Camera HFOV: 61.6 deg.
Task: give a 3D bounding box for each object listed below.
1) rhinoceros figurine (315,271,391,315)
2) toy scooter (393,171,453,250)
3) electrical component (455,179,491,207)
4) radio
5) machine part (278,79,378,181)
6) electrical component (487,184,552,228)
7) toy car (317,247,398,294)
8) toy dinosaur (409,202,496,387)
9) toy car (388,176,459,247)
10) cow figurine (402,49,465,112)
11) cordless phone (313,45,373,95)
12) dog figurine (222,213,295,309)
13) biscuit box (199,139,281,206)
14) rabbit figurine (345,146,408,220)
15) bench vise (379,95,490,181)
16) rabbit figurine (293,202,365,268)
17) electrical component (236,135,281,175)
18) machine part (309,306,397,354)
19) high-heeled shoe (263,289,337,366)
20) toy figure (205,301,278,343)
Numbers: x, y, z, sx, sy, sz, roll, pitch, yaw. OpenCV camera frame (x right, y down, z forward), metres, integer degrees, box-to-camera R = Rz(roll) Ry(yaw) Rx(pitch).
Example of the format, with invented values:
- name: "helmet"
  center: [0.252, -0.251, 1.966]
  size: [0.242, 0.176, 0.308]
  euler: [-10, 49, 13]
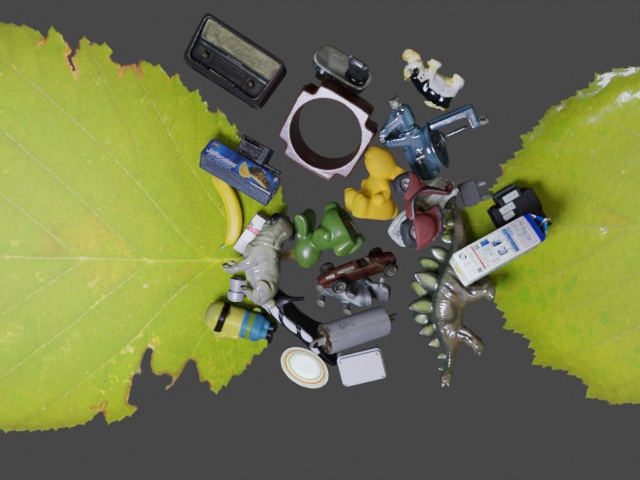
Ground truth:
- name: "rhinoceros figurine"
  center: [0.079, 0.124, 1.331]
  size: [0.191, 0.112, 0.073]
  euler: [8, 125, 17]
- name: "toy scooter"
  center: [0.247, -0.072, 1.238]
  size: [0.135, 0.075, 0.183]
  euler: [-9, 94, -5]
- name: "electrical component"
  center: [0.372, -0.114, 1.333]
  size: [0.094, 0.021, 0.063]
  euler: [-19, 94, 4]
- name: "radio"
  center: [-0.209, -0.429, 1.314]
  size: [0.230, 0.073, 0.131]
  euler: [33, 95, 1]
- name: "machine part"
  center: [0.021, -0.261, 1.276]
  size: [0.201, 0.087, 0.201]
  euler: [30, 121, -4]
- name: "electrical component"
  center: [0.481, -0.066, 1.313]
  size: [0.115, 0.058, 0.134]
  euler: [-30, 92, 3]
- name: "toy car"
  center: [0.091, 0.069, 1.301]
  size: [0.202, 0.089, 0.053]
  euler: [-15, 129, -17]
- name: "toy dinosaur"
  center: [0.324, 0.121, 1.315]
  size: [0.199, 0.105, 0.471]
  euler: [10, 84, 7]
- name: "toy car"
  center: [0.252, -0.070, 1.310]
  size: [0.201, 0.056, 0.074]
  euler: [-48, 53, 7]
- name: "cow figurine"
  center: [0.258, -0.385, 1.298]
  size: [0.167, 0.068, 0.098]
  euler: [32, 101, 1]
- name: "cordless phone"
  center: [0.051, -0.405, 1.245]
  size: [0.146, 0.184, 0.088]
  euler: [34, 94, 0]
- name: "dog figurine"
  center: [-0.113, 0.049, 1.290]
  size: [0.190, 0.121, 0.172]
  euler: [-39, 102, 2]
- name: "biscuit box"
  center: [-0.200, -0.167, 1.331]
  size: [0.203, 0.062, 0.059]
  euler: [30, 59, 0]
- name: "rabbit figurine"
  center: [0.147, -0.137, 1.291]
  size: [0.162, 0.122, 0.173]
  euler: [4, 99, -5]
- name: "bench vise"
  center: [0.270, -0.260, 1.263]
  size: [0.241, 0.129, 0.223]
  euler: [-19, 102, 28]
- name: "rabbit figurine"
  center: [-0.003, -0.004, 1.319]
  size: [0.170, 0.121, 0.159]
  euler: [-36, 89, 20]
- name: "electrical component"
  center: [-0.142, -0.209, 1.327]
  size: [0.119, 0.075, 0.047]
  euler: [29, 96, 5]
- name: "machine part"
  center: [0.085, 0.218, 1.314]
  size: [0.243, 0.079, 0.079]
  euler: [-12, 94, -24]
- name: "high-heeled shoe"
  center: [-0.059, 0.228, 1.369]
  size: [0.145, 0.086, 0.248]
  euler: [-12, 112, 34]
- name: "toy figure"
  center: [-0.200, 0.205, 1.356]
  size: [0.180, 0.082, 0.089]
  euler: [15, 130, 5]
